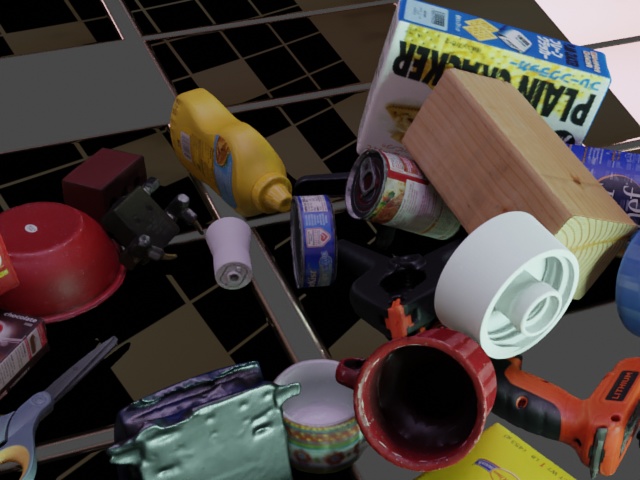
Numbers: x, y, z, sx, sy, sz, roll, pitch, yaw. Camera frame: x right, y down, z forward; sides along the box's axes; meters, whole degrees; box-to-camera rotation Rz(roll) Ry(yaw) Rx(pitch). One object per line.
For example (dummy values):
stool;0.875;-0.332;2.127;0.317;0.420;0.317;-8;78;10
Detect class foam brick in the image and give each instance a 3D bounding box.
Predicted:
foam brick;-0.219;-0.052;1.093;0.051;0.053;0.078;14;37;20

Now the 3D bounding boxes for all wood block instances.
wood block;0.171;-0.053;0.949;0.090;0.090;0.206;7;38;-37

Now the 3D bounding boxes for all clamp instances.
clamp;0.087;0.030;0.921;0.164;0.036;0.210;-9;17;6
clamp;0.071;-0.047;1.094;0.171;0.039;0.120;-24;57;-32

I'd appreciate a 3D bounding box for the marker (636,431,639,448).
marker;0.284;0.174;0.779;0.020;0.020;0.121;-26;41;-32

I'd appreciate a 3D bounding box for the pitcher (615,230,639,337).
pitcher;0.365;0.061;0.835;0.144;0.149;0.243;-24;27;-33

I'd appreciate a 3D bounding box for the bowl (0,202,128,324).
bowl;-0.264;0.011;1.000;0.162;0.055;0.162;-1;34;1

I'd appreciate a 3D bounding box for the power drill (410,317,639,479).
power drill;0.166;0.103;0.855;0.188;0.057;0.184;16;38;26

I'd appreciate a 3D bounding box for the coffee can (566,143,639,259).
coffee can;0.286;-0.033;1.009;0.140;0.103;0.102;10;36;15

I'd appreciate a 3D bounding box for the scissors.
scissors;-0.215;0.144;0.838;0.201;0.016;0.096;-30;45;-35

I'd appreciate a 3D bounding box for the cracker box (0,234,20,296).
cracker box;-0.386;0.029;0.918;0.163;0.072;0.214;-33;31;-34

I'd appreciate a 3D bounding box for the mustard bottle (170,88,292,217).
mustard bottle;-0.085;-0.078;1.089;0.058;0.096;0.192;-21;39;-27

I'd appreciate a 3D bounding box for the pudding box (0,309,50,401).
pudding box;-0.299;0.093;0.893;0.114;0.039;0.090;12;36;18

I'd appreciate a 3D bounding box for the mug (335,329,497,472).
mug;0.068;0.106;0.762;0.117;0.093;0.081;11;8;19

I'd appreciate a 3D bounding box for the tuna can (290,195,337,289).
tuna can;-0.006;0.001;0.980;0.033;0.086;0.086;-3;34;-7

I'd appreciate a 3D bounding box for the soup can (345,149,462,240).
soup can;0.084;-0.042;1.016;0.102;0.069;0.068;13;27;-28

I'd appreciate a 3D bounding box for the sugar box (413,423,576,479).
sugar box;0.091;0.201;0.720;0.175;0.048;0.093;-25;41;-33
